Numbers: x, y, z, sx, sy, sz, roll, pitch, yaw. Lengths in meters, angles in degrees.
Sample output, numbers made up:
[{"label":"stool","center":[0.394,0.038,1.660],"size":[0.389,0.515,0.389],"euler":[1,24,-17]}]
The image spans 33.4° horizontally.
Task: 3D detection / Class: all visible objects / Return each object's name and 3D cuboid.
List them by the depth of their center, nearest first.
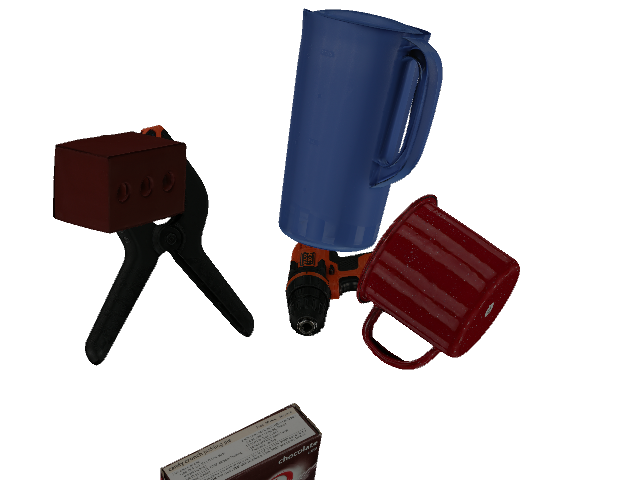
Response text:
[{"label":"foam brick","center":[-0.136,-0.041,0.729],"size":[0.051,0.053,0.078],"euler":[16,21,31]},{"label":"mug","center":[0.078,0.038,0.747],"size":[0.081,0.117,0.093],"euler":[36,-2,19]},{"label":"pudding box","center":[-0.057,0.174,0.747],"size":[0.113,0.090,0.039],"euler":[-24,52,-29]},{"label":"clamp","center":[-0.133,0.003,0.962],"size":[0.164,0.210,0.036],"euler":[1,-1,-35]},{"label":"pitcher","center":[0.035,-0.113,1.112],"size":[0.145,0.243,0.149],"euler":[10,16,-2]},{"label":"power drill","center":[0.053,0.049,1.238],"size":[0.187,0.057,0.184],"euler":[-2,28,2]}]
